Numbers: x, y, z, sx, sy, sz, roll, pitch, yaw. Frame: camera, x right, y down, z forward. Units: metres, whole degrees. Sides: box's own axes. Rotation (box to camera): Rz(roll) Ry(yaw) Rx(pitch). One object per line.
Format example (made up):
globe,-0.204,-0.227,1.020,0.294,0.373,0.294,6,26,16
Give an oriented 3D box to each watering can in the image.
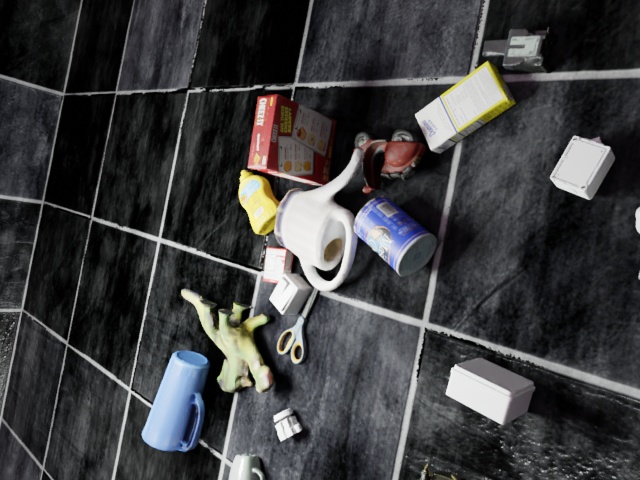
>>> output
watering can,0.004,-0.058,1.157,0.226,0.104,0.342,26,116,40

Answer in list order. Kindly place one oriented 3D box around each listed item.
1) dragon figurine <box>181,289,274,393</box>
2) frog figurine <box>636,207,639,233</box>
dragon figurine,-0.248,0.280,1.343,0.411,0.122,0.242,11,99,45
frog figurine,0.539,-0.007,0.728,0.159,0.123,0.138,163,101,-76
